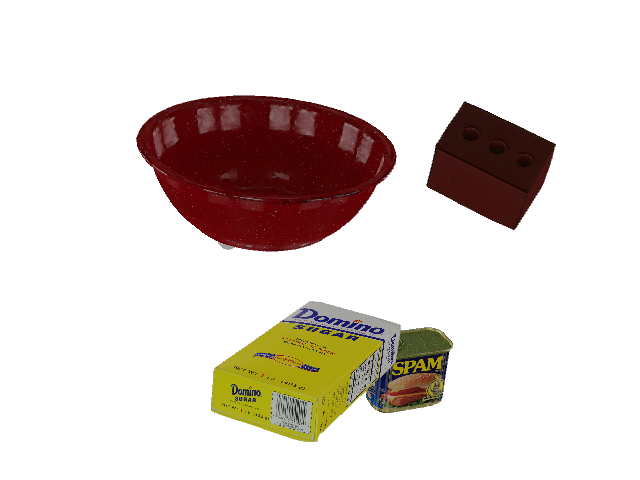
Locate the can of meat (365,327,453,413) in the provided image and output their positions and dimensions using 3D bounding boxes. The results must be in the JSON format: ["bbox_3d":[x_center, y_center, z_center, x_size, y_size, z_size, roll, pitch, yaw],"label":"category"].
[{"bbox_3d":[0.108,0.162,1.327,0.102,0.084,0.057,-5,27,-21],"label":"can of meat"}]

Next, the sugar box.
[{"bbox_3d":[-0.007,0.103,0.891,0.093,0.048,0.176,14,23,21],"label":"sugar box"}]

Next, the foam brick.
[{"bbox_3d":[0.127,-0.055,0.797,0.078,0.053,0.051,27,-32,13],"label":"foam brick"}]

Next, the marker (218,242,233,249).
[{"bbox_3d":[-0.084,-0.035,1.033,0.020,0.020,0.121,0,-38,-13],"label":"marker"}]

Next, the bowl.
[{"bbox_3d":[-0.035,-0.038,0.675,0.162,0.055,0.162,4,28,-2],"label":"bowl"}]
